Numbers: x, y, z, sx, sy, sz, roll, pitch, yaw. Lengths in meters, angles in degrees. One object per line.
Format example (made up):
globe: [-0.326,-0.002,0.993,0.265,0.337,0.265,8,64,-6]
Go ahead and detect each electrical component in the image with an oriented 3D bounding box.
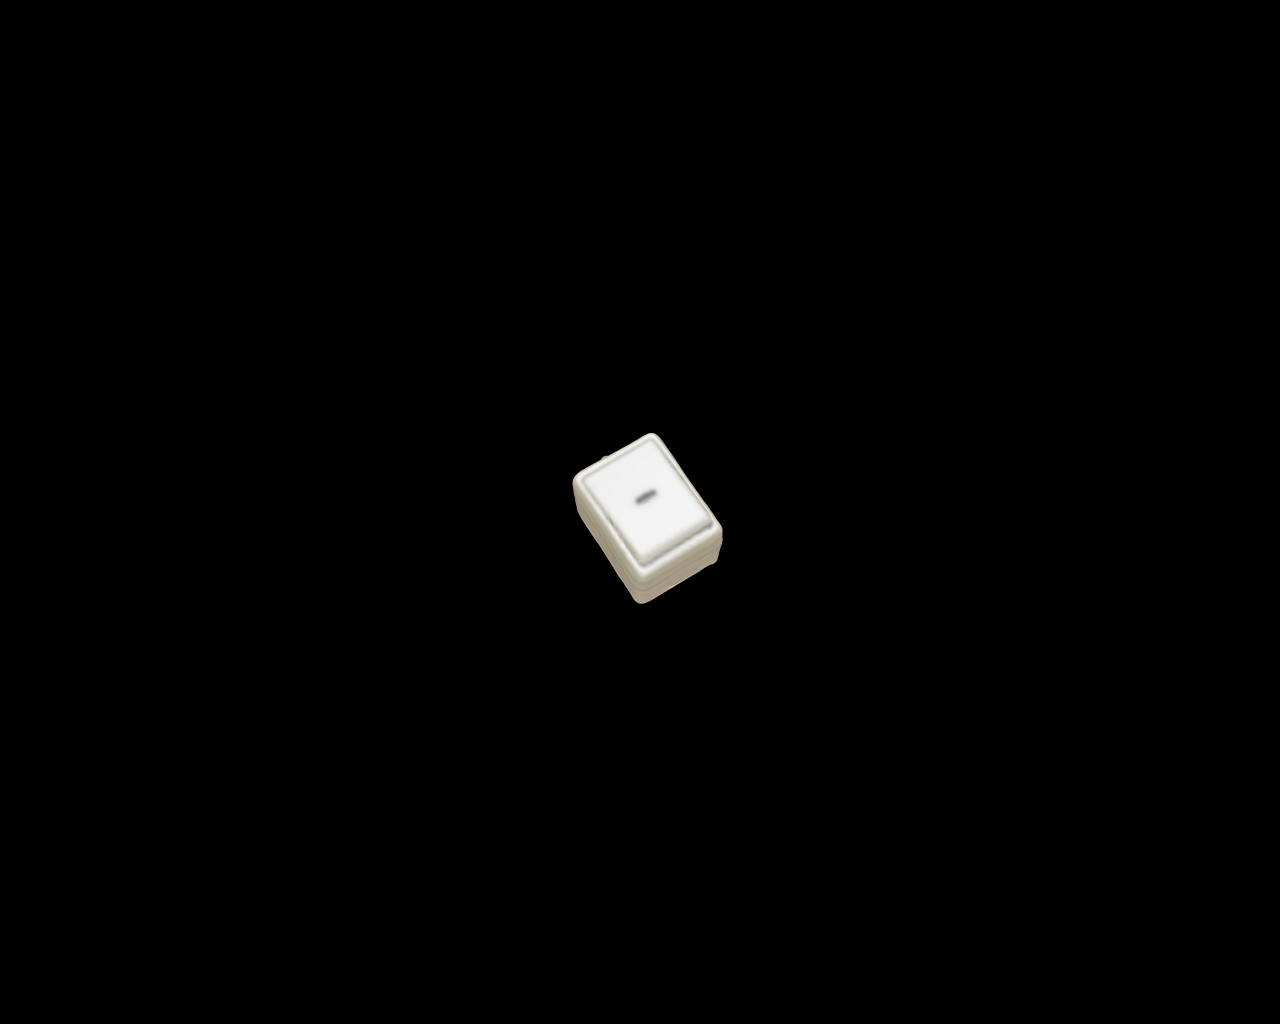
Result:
electrical component: [0.001,-0.003,0.650,0.062,0.096,0.061,-30,-19,-12]
